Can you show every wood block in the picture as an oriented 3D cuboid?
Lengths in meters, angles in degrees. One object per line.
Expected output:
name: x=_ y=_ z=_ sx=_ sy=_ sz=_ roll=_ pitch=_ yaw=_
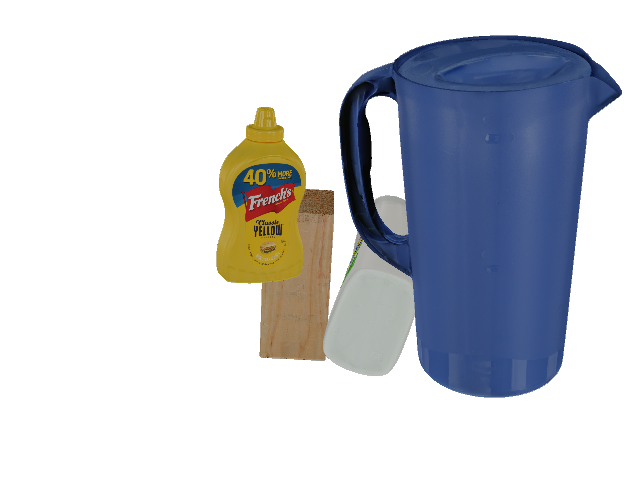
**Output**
wood block: x=-0.032 y=0.043 z=1.394 sx=0.090 sy=0.206 sz=0.091 roll=3 pitch=23 yaw=-1

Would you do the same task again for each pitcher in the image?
pitcher: x=0.110 y=-0.016 z=0.756 sx=0.144 sy=0.243 sz=0.149 roll=-17 pitch=28 yaw=-27

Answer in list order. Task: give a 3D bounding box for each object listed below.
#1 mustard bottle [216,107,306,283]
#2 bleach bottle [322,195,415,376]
mustard bottle: x=-0.064 y=-0.051 z=1.174 sx=0.096 sy=0.192 sz=0.058 roll=-3 pitch=19 yaw=-20
bleach bottle: x=0.055 y=0.025 z=1.011 sx=0.068 sy=0.103 sz=0.250 roll=19 pitch=21 yaw=-1
